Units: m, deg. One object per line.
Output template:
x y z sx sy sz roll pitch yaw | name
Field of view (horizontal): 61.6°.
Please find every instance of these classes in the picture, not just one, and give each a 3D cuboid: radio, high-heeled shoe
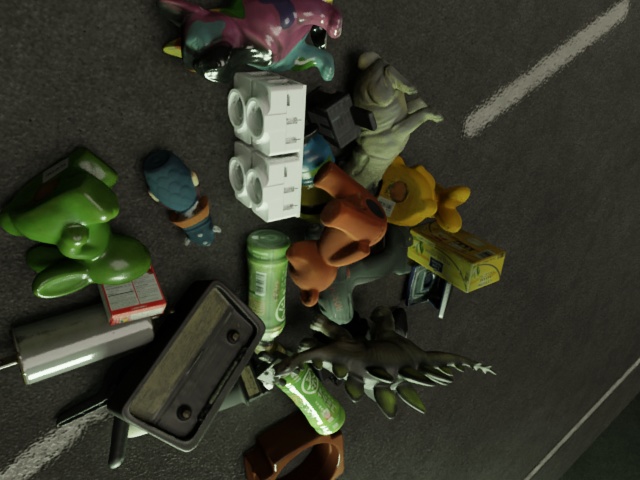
-0.189 0.183 0.797 0.131 0.073 0.229 46 61 -26 | radio
0.152 0.262 1.202 0.248 0.086 0.145 88 23 -52 | high-heeled shoe

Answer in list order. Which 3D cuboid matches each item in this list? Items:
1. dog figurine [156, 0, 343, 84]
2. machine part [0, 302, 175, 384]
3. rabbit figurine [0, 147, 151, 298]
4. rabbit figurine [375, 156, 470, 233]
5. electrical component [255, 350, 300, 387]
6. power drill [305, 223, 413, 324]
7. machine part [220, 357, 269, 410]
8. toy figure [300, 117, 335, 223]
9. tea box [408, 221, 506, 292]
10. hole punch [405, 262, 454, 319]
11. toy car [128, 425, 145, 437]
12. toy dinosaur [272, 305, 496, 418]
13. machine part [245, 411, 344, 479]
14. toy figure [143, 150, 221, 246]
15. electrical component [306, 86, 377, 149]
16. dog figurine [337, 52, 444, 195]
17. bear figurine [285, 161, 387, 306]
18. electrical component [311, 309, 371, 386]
-0.086 -0.275 0.666 0.219 0.191 0.108 -2 157 -12 | dog figurine
-0.320 0.130 0.733 0.243 0.079 0.079 -18 124 -31 | machine part
-0.285 0.004 0.657 0.159 0.121 0.170 -37 130 -7 | rabbit figurine
0.189 -0.080 0.977 0.173 0.163 0.121 3 101 -58 | rabbit figurine
-0.081 0.224 0.936 0.063 0.021 0.094 -43 128 14 | electrical component
0.072 0.037 0.984 0.207 0.086 0.231 -27 130 -28 | power drill
-0.166 0.264 0.940 0.139 0.039 0.084 -24 86 -17 | machine part
-0.017 -0.104 0.833 0.089 0.082 0.180 -20 139 5 | toy figure
0.265 0.027 1.065 0.098 0.170 0.068 -14 121 -30 | tea box
0.245 0.092 1.158 0.116 0.092 0.142 -38 137 -57 | hole punch
-0.229 0.246 0.871 0.202 0.074 0.056 -22 122 -27 | toy car
0.127 0.219 0.966 0.471 0.199 0.105 1 122 -35 | toy dinosaur
-0.051 0.467 1.128 0.201 0.087 0.200 -23 127 -28 | machine part
-0.187 -0.054 0.745 0.154 0.064 0.058 67 31 -44 | toy figure
0.029 -0.178 0.800 0.048 0.119 0.074 -38 134 -15 | electrical component
0.073 -0.178 0.859 0.172 0.121 0.190 42 104 -13 | dog figurine
0.001 0.000 0.805 0.132 0.120 0.196 30 125 -34 | bear figurine
0.042 0.223 1.081 0.134 0.058 0.114 -31 128 -21 | electrical component
